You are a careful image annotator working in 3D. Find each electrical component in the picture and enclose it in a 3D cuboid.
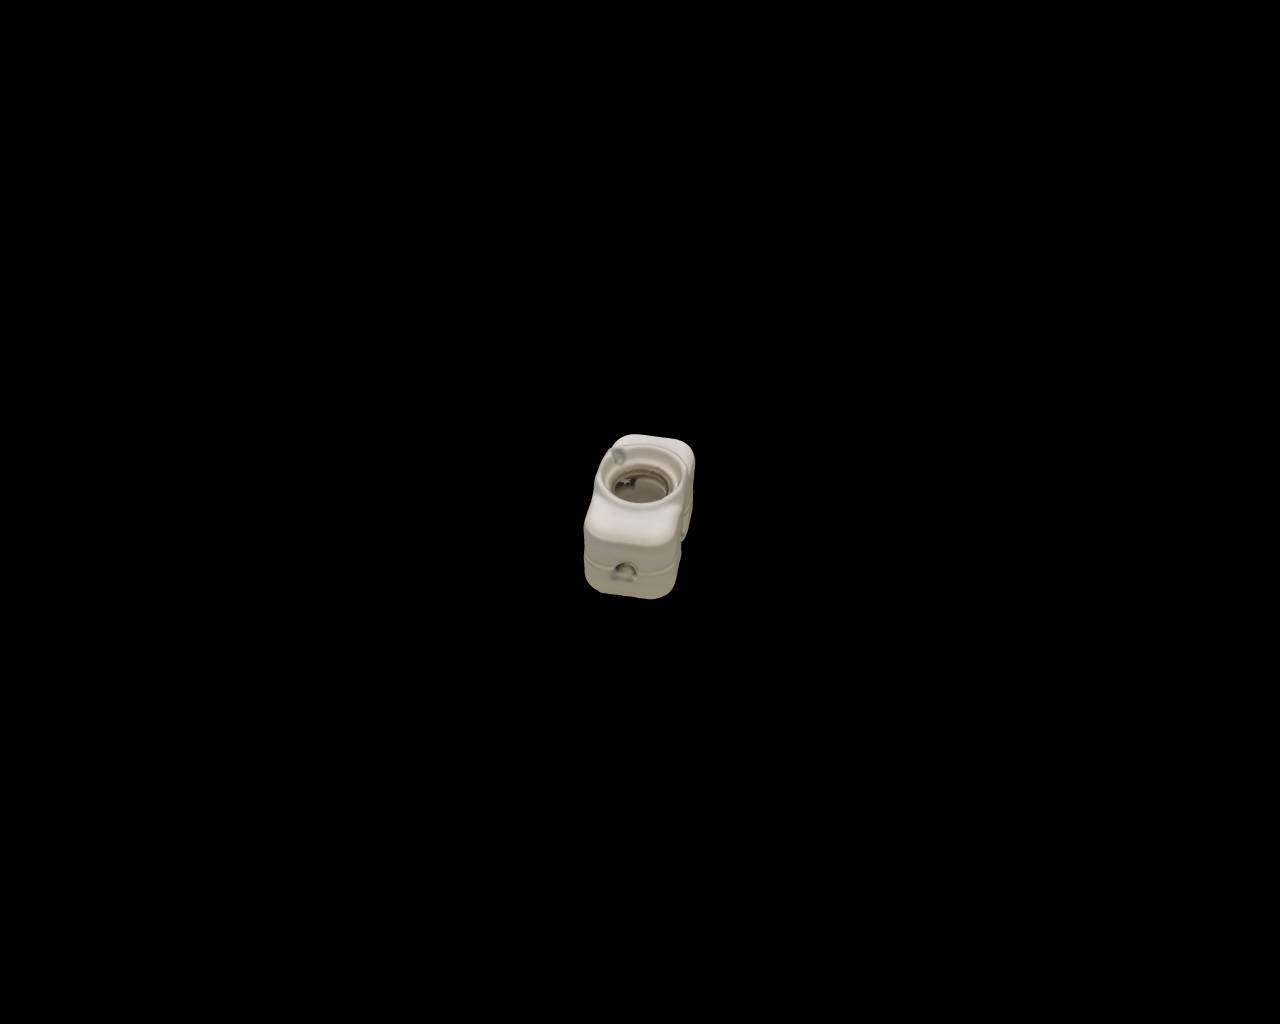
[{"bbox_3d":[0.001,-0.003,0.650,0.054,0.059,0.095,8,44,9],"label":"electrical component"}]
